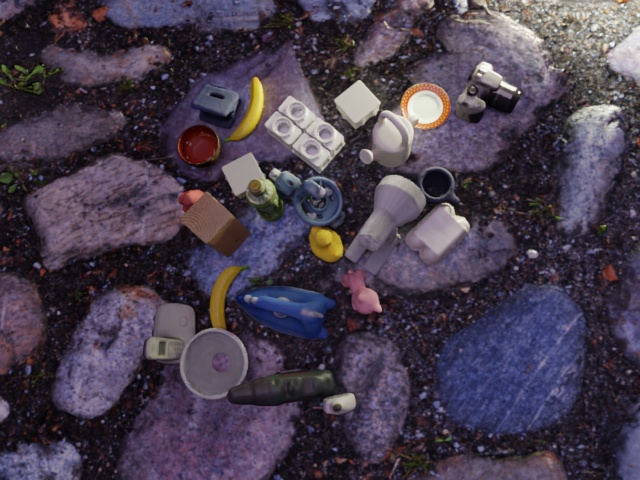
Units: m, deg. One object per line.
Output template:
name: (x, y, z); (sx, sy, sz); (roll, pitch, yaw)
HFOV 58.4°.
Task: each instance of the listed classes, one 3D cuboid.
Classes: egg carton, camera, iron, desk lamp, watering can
egg carton: (0.291, -0.015, 1.417); (0.150, 0.069, 0.107); (-45, 79, -5)
camera: (0.434, -0.369, 1.460); (0.136, 0.101, 0.143); (28, 82, 9)
iron: (-0.098, 0.162, 1.376); (0.258, 0.141, 0.119); (12, 80, 7)
desk lamp: (0.151, -0.033, 1.358); (0.118, 0.213, 0.203); (32, 83, 10)
watering can: (0.175, -0.249, 1.408); (0.101, 0.194, 0.173); (27, 82, 9)

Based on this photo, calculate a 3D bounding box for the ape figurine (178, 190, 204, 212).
ape figurine: (-0.327, -0.099, 1.470); (0.076, 0.092, 0.077); (-38, 78, -3)

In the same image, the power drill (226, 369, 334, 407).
power drill: (-0.079, 0.338, 1.306); (0.229, 0.208, 0.075); (-9, 78, 3)

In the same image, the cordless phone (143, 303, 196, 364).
cordless phone: (-0.365, 0.221, 1.362); (0.094, 0.185, 0.147); (-3, 79, 4)

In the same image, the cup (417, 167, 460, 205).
cup: (0.294, -0.119, 1.424); (0.117, 0.095, 0.092); (39, 84, 11)

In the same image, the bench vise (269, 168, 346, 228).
bench vise: (-0.041, -0.106, 1.384); (0.207, 0.220, 0.121); (15, 80, 7)

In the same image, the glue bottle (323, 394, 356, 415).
glue bottle: (0.041, 0.378, 1.307); (0.078, 0.173, 0.037); (-10, 78, 3)

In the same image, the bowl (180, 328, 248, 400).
bowl: (-0.250, 0.301, 1.394); (0.167, 0.075, 0.167); (-1, 79, 4)

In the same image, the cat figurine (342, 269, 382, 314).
cat figurine: (0.099, 0.128, 1.379); (0.067, 0.118, 0.128); (-26, 78, -1)

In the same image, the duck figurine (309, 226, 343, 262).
duck figurine: (0.013, 0.005, 1.426); (0.077, 0.086, 0.104); (-37, 78, -3)

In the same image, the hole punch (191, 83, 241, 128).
hole punch: (-0.276, -0.366, 1.518); (0.108, 0.091, 0.101); (17, 81, 8)
